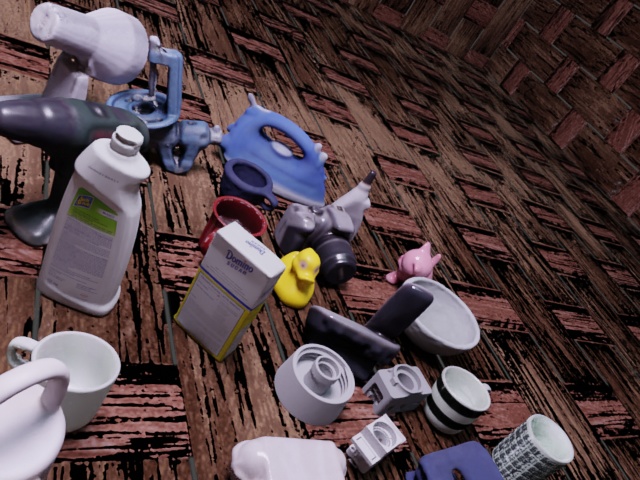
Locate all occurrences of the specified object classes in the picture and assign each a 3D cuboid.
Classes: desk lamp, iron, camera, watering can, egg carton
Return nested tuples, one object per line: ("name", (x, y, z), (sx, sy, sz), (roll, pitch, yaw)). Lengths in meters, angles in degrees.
("desk lamp", (-0.398, -0.274, 0.917), (0.118, 0.213, 0.204), (42, 32, 12))
("iron", (-0.072, -0.179, 1.162), (0.258, 0.141, 0.118), (30, 32, -8))
("camera", (0.009, 0.004, 1.032), (0.144, 0.100, 0.136), (12, 38, -32))
("watering can", (-0.272, 0.159, 0.474), (0.173, 0.194, 0.101), (34, 32, 0))
("egg carton", (-0.030, 0.283, 0.652), (0.151, 0.069, 0.107), (15, 37, -29))

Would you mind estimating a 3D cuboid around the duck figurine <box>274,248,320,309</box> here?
("duck figurine", (-0.032, 0.049, 0.947), (0.078, 0.086, 0.104), (19, 35, -23))

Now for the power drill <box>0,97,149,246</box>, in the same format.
("power drill", (-0.334, -0.094, 0.742), (0.075, 0.208, 0.230), (42, 32, 13))

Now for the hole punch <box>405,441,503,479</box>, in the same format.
("hole punch", (0.184, 0.335, 0.761), (0.101, 0.091, 0.108), (9, 40, -35))

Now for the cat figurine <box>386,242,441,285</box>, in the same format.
("cat figurine", (0.193, 0.053, 1.121), (0.128, 0.117, 0.067), (-8, 51, -48))

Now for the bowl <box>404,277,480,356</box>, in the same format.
("bowl", (0.201, 0.151, 1.039), (0.168, 0.074, 0.167), (24, 33, -17))

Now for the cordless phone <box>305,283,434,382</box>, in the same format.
("cordless phone", (0.072, 0.112, 0.866), (0.148, 0.185, 0.094), (25, 33, -15))

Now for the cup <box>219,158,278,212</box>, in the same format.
("cup", (-0.131, -0.073, 1.010), (0.117, 0.095, 0.092), (42, 32, 11))

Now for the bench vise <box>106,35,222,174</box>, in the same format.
("bench vise", (-0.262, -0.234, 0.983), (0.208, 0.219, 0.121), (0, 45, -42))

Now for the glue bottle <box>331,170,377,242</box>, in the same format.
("glue bottle", (0.061, -0.065, 1.102), (0.078, 0.173, 0.037), (22, 34, -19))
